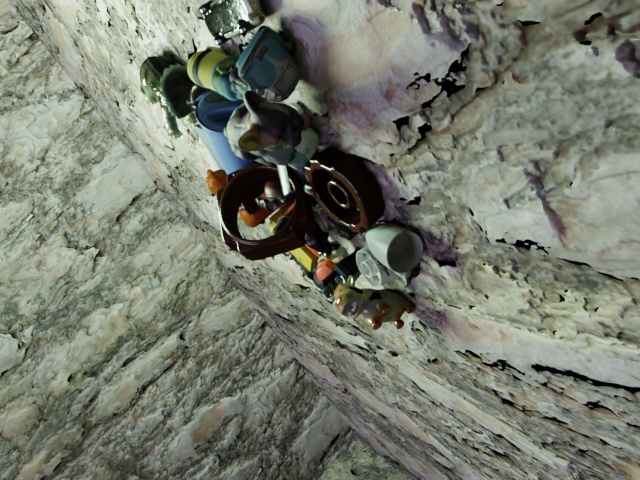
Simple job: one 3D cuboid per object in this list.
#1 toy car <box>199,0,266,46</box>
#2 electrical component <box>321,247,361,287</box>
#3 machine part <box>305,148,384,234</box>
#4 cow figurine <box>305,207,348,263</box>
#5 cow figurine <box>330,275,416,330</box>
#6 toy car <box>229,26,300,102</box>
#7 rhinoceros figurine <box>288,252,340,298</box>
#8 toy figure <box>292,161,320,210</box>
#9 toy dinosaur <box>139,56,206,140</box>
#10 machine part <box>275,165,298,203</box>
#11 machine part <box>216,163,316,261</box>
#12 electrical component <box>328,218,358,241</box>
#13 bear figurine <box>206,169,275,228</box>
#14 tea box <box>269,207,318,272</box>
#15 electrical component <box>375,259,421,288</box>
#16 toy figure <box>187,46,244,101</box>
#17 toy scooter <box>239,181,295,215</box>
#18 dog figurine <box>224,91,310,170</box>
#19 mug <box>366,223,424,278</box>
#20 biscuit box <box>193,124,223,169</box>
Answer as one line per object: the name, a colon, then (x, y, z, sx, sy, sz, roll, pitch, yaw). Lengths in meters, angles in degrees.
toy car: (-0.149, -0.384, 0.913, 0.202, 0.056, 0.073, 15, 137, 58)
electrical component: (0.060, 0.077, 1.269, 0.048, 0.119, 0.074, 43, 159, 20)
machine part: (0.049, -0.096, 1.040, 0.179, 0.056, 0.179, 43, 160, 20)
cow figurine: (-0.001, -0.004, 1.257, 0.068, 0.098, 0.167, -35, 98, 30)
cow figurine: (0.111, 0.141, 1.220, 0.195, 0.085, 0.127, 7, -154, -45)
toy car: (-0.089, -0.280, 0.914, 0.103, 0.109, 0.162, 32, 173, -9)
rhinoceros figurine: (-0.014, 0.084, 1.552, 0.190, 0.073, 0.112, 46, 173, 2)
toy figure: (-0.017, -0.125, 1.130, 0.058, 0.064, 0.154, -4, 140, 23)
toy dinosaur: (-0.399, -0.402, 1.385, 0.405, 0.131, 0.192, 43, 150, 31)
machine part: (-0.077, -0.145, 1.116, 0.084, 0.039, 0.139, 95, 163, -70)
machine part: (-0.122, -0.068, 1.191, 0.087, 0.202, 0.201, 44, -148, -66)
electrical component: (0.065, -0.029, 1.125, 0.094, 0.063, 0.021, 37, 158, 31)
bear figurine: (-0.210, -0.132, 1.452, 0.196, 0.132, 0.120, 48, 163, 2)
tea box: (-0.059, -0.005, 1.466, 0.170, 0.068, 0.098, 45, 163, 15)
electrical component: (0.160, 0.050, 1.096, 0.102, 0.045, 0.078, 36, 160, 35)
toy figure: (-0.194, -0.329, 1.071, 0.180, 0.089, 0.082, 40, 143, 34)
toy scooter: (-0.131, -0.107, 1.313, 0.184, 0.135, 0.075, 20, 145, 55)
dog figurine: (-0.104, -0.187, 0.897, 0.192, 0.108, 0.219, 13, -175, 16)
mug: (0.139, 0.016, 1.029, 0.107, 0.081, 0.109, 39, 158, 57)
biscuit box: (-0.263, -0.239, 1.475, 0.063, 0.059, 0.202, 27, 152, 47)
